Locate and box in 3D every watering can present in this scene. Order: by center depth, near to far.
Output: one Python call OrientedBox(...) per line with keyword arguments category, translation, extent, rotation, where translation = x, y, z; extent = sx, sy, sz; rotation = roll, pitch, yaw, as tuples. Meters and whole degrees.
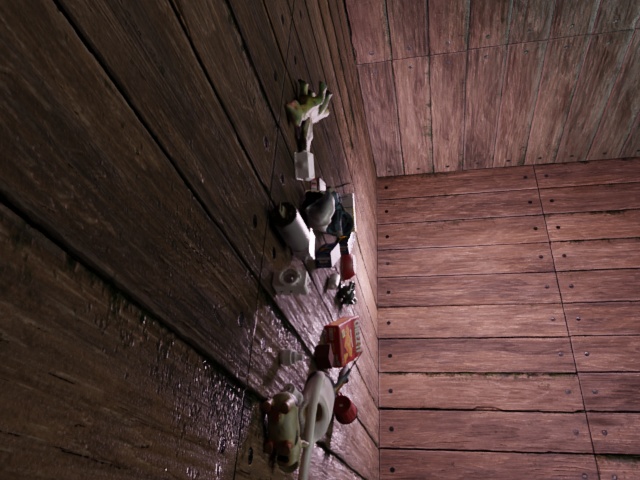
OrientedBox(category="watering can", translation=(-0.023, 0.534, 1.498), extent=(0.226, 0.104, 0.344), rotation=(-48, 147, -77))

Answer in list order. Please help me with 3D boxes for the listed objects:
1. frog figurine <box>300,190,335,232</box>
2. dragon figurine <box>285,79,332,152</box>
OrientedBox(category="frog figurine", translation=(0.005, -0.089, 1.771), extent=(0.140, 0.122, 0.156), rotation=(-110, 175, -54))
OrientedBox(category="dragon figurine", translation=(-0.037, -0.410, 1.788), extent=(0.407, 0.122, 0.244), rotation=(32, 72, -74))
